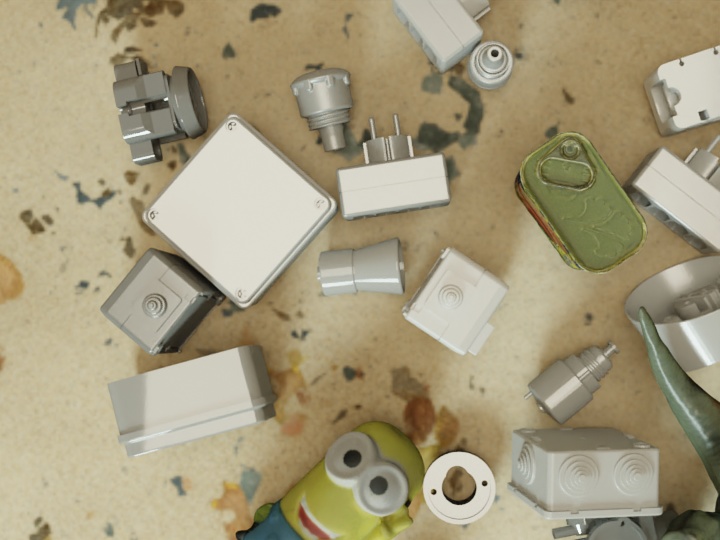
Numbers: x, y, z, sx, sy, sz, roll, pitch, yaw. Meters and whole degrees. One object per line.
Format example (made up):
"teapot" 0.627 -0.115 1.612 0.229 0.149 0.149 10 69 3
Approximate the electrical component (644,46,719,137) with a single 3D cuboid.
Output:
"electrical component" 0.268 -0.139 0.813 0.089 0.056 0.050 -18 88 2

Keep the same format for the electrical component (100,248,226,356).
"electrical component" -0.151 0.022 0.810 0.061 0.096 0.061 39 90 6

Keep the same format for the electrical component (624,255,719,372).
"electrical component" 0.253 0.030 0.792 0.099 0.099 0.064 -31 94 2

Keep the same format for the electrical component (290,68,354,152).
"electrical component" -0.026 -0.123 0.834 0.048 0.048 0.062 -12 95 3

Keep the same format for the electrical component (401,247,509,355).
"electrical component" 0.073 0.024 0.799 0.061 0.096 0.061 34 91 1

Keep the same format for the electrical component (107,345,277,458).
"electrical component" -0.125 0.099 0.817 0.113 0.078 0.057 -15 85 2

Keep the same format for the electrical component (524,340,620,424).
"electrical component" 0.165 0.083 0.822 0.078 0.040 0.040 -40 87 2

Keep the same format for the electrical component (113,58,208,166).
"electrical component" -0.153 -0.126 0.833 0.057 0.058 0.078 -12 89 5

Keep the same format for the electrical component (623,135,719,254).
"electrical component" 0.258 -0.067 0.817 0.083 0.047 0.075 38 91 3

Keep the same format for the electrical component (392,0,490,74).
"electrical component" 0.074 -0.203 0.828 0.077 0.047 0.065 -37 87 2

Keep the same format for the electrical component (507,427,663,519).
"electrical component" 0.163 0.146 0.787 0.100 0.100 0.048 0 92 -10

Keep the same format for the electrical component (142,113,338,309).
"electrical component" -0.090 -0.044 0.829 0.109 0.056 0.108 42 91 3

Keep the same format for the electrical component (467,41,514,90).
"electrical component" 0.100 -0.158 0.819 0.035 0.061 0.035 0 89 3

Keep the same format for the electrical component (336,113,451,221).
"electrical component" 0.023 -0.082 0.828 0.083 0.047 0.075 -9 89 3

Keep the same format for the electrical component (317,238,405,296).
"electrical component" 0.000 0.000 0.832 0.065 0.044 0.044 -6 89 7
